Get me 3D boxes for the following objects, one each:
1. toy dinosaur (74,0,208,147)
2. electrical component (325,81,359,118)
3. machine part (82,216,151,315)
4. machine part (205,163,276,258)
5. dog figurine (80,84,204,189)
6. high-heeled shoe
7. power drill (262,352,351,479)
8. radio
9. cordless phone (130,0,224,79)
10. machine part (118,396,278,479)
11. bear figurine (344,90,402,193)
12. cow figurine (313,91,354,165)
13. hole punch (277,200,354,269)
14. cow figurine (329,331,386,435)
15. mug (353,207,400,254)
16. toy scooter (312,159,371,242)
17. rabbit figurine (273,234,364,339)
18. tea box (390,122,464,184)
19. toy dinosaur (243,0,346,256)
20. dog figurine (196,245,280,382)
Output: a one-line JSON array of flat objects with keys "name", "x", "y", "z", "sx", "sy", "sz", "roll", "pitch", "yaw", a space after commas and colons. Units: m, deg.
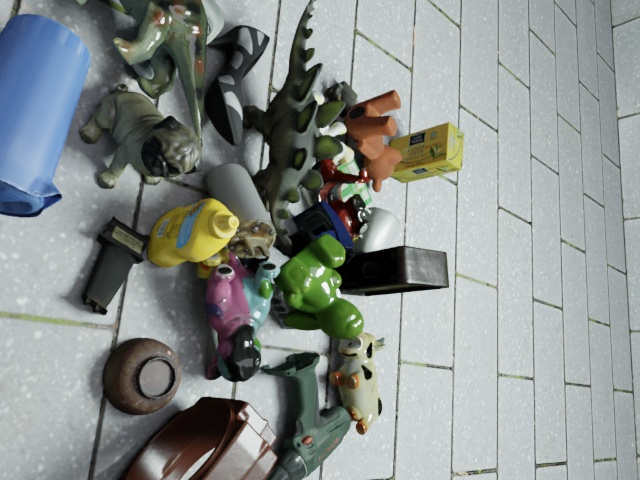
[{"name": "toy dinosaur", "x": -0.244, "y": -0.349, "z": 0.785, "sx": 0.192, "sy": 0.131, "sz": 0.404, "roll": -41, "pitch": 111, "yaw": -6}, {"name": "electrical component", "x": 0.059, "y": -0.304, "z": 1.179, "sx": 0.102, "sy": 0.045, "sz": 0.078, "roll": 45, "pitch": 56, "yaw": -30}, {"name": "machine part", "x": -0.302, "y": 0.039, "z": 0.782, "sx": 0.084, "sy": 0.039, "sz": 0.139, "roll": 39, "pitch": 56, "yaw": -42}, {"name": "machine part", "x": -0.131, "y": -0.051, "z": 0.866, "sx": 0.079, "sy": 0.079, "sz": 0.243, "roll": 24, "pitch": 26, "yaw": -39}, {"name": "dog figurine", "x": -0.242, "y": -0.162, "z": 0.767, "sx": 0.121, "sy": 0.191, "sz": 0.172, "roll": -26, "pitch": 100, "yaw": -43}, {"name": "high-heeled shoe", "x": -0.129, "y": -0.274, "z": 0.951, "sx": 0.145, "sy": 0.086, "sz": 0.249, "roll": -9, "pitch": 73, "yaw": -29}, {"name": "power drill", "x": -0.041, "y": 0.316, "z": 0.955, "sx": 0.232, "sy": 0.086, "sz": 0.207, "roll": -15, "pitch": 90, "yaw": -46}, {"name": "radio", "x": 0.124, "y": 0.066, "z": 1.052, "sx": 0.131, "sy": 0.230, "sz": 0.073, "roll": 9, "pitch": 74, "yaw": -39}, {"name": "cordless phone", "x": -0.260, "y": -0.350, "z": 0.866, "sx": 0.146, "sy": 0.089, "sz": 0.184, "roll": 49, "pitch": 68, "yaw": -27}, {"name": "machine part", "x": -0.174, "y": 0.315, "z": 0.742, "sx": 0.087, "sy": 0.201, "sz": 0.201, "roll": 55, "pitch": 51, "yaw": -19}, {"name": "bear figurine", "x": 0.132, "y": -0.203, "z": 1.154, "sx": 0.195, "sy": 0.132, "sz": 0.120, "roll": 54, "pitch": 40, "yaw": -39}, {"name": "cow figurine", "x": 0.000, "y": -0.206, "z": 1.090, "sx": 0.167, "sy": 0.068, "sz": 0.098, "roll": 51, "pitch": 58, "yaw": -21}, {"name": "hole punch", "x": -0.002, "y": -0.003, "z": 1.016, "sx": 0.115, "sy": 0.142, "sz": 0.092, "roll": 35, "pitch": 55, "yaw": -21}, {"name": "cow figurine", "x": 0.082, "y": 0.268, "z": 1.073, "sx": 0.127, "sy": 0.086, "sz": 0.194, "roll": -19, "pitch": 102, "yaw": -51}, {"name": "mug", "x": 0.110, "y": -0.012, "z": 1.155, "sx": 0.109, "sy": 0.081, "sz": 0.107, "roll": 40, "pitch": 65, "yaw": -36}, {"name": "toy scooter", "x": 0.053, "y": -0.078, "z": 1.051, "sx": 0.075, "sy": 0.135, "sz": 0.183, "roll": -20, "pitch": 96, "yaw": -45}, {"name": "rabbit figurine", "x": -0.005, "y": 0.103, "z": 0.905, "sx": 0.121, "sy": 0.159, "sz": 0.170, "roll": -37, "pitch": 89, "yaw": -39}, {"name": "tea box", "x": 0.245, "y": -0.199, "z": 1.252, "sx": 0.068, "sy": 0.170, "sz": 0.098, "roll": 21, "pitch": 67, "yaw": -40}, {"name": "toy dinosaur", "x": -0.048, "y": -0.206, "z": 0.956, "sx": 0.105, "sy": 0.199, "sz": 0.471, "roll": 6, "pitch": 80, "yaw": -46}, {"name": "dog figurine", "x": -0.142, "y": 0.121, "z": 0.878, "sx": 0.108, "sy": 0.192, "sz": 0.219, "roll": -3, "pitch": 115, "yaw": -27}]
